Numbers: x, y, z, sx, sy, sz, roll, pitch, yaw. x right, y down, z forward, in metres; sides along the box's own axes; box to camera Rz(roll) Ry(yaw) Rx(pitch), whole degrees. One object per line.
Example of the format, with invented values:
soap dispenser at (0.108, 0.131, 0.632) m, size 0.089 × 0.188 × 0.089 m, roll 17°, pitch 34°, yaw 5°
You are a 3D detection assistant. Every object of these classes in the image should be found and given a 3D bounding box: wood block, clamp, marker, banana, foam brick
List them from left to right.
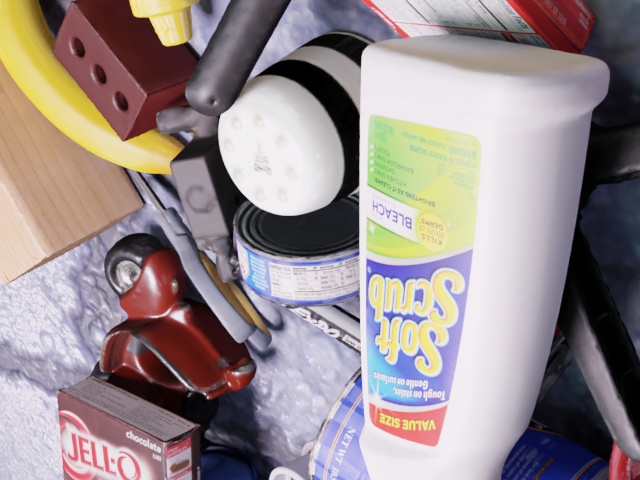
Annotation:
wood block at (-0.228, -0.084, 0.763) m, size 0.091 × 0.090 × 0.206 m, roll -24°, pitch 97°, yaw 51°
banana at (-0.166, -0.110, 0.710) m, size 0.070 × 0.037 × 0.198 m, roll -37°, pitch 88°, yaw 27°
foam brick at (-0.118, -0.111, 0.662) m, size 0.078 × 0.051 × 0.053 m, roll 51°, pitch 140°, yaw 7°
clamp at (-0.016, -0.152, 0.521) m, size 0.172 × 0.039 × 0.120 m, roll -48°, pitch 34°, yaw 32°
marker at (-0.001, 0.042, 0.631) m, size 0.121 × 0.020 × 0.020 m, roll 33°, pitch 140°, yaw -8°
clamp at (0.104, -0.010, 0.481) m, size 0.210 × 0.036 × 0.165 m, roll 28°, pitch 111°, yaw 42°

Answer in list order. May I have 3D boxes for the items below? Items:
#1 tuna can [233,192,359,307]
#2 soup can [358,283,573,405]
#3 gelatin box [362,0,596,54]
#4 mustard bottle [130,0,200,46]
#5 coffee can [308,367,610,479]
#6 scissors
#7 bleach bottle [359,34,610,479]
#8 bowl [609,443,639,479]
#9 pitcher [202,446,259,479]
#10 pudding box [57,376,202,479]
tuna can at (-0.004, 0.001, 0.592) m, size 0.086 × 0.086 × 0.034 m, roll 21°, pitch 130°, yaw 35°
soup can at (0.078, 0.035, 0.545) m, size 0.102 × 0.068 × 0.069 m, roll 38°, pitch 137°, yaw 23°
gelatin box at (0.064, -0.107, 0.465) m, size 0.089 × 0.073 × 0.030 m, roll 15°, pitch 81°, yaw 40°
mustard bottle at (-0.104, -0.201, 0.583) m, size 0.096 × 0.058 × 0.191 m, roll 9°, pitch 120°, yaw 44°
coffee can at (0.079, 0.133, 0.581) m, size 0.140 × 0.102 × 0.103 m, roll 29°, pitch 133°, yaw 30°
scissors at (-0.088, 0.003, 0.725) m, size 0.202 × 0.016 × 0.096 m, roll 53°, pitch -179°, yaw 40°
bleach bottle at (0.062, 0.042, 0.468) m, size 0.103 × 0.067 × 0.251 m, roll 24°, pitch 120°, yaw 47°
bowl at (0.213, 0.117, 0.471) m, size 0.162 × 0.055 × 0.162 m, roll 25°, pitch 131°, yaw 33°
pitcher at (-0.065, 0.291, 0.824) m, size 0.149 × 0.144 × 0.243 m, roll 14°, pitch 128°, yaw 54°
pudding box at (-0.132, 0.154, 0.739) m, size 0.114 × 0.039 × 0.090 m, roll 15°, pitch 116°, yaw 34°
